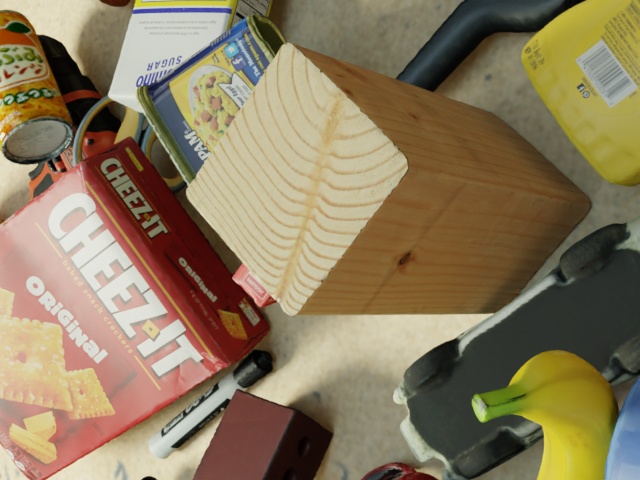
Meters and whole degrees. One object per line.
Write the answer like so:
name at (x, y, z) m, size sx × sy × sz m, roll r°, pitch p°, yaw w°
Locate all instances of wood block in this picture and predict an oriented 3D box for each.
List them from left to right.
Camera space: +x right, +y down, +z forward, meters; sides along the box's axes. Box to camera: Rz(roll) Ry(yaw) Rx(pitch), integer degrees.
wood block at (0.046, -0.021, 0.550) m, size 0.090 × 0.205 × 0.091 m, roll 48°, pitch 113°, yaw 27°

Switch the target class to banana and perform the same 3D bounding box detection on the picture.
banana at (0.118, 0.106, 0.533) m, size 0.069 × 0.197 × 0.037 m, roll -25°, pitch 49°, yaw 0°

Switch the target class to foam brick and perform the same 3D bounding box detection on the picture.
foam brick at (-0.038, 0.143, 0.676) m, size 0.051 × 0.053 × 0.078 m, roll 15°, pitch 72°, yaw 34°

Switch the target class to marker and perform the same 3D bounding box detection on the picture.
marker at (-0.076, 0.114, 0.740) m, size 0.121 × 0.020 × 0.020 m, roll -41°, pitch 65°, yaw 26°

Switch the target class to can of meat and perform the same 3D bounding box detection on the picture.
can of meat at (-0.044, -0.069, 0.624) m, size 0.084 × 0.057 × 0.102 m, roll -32°, pitch 89°, yaw 16°

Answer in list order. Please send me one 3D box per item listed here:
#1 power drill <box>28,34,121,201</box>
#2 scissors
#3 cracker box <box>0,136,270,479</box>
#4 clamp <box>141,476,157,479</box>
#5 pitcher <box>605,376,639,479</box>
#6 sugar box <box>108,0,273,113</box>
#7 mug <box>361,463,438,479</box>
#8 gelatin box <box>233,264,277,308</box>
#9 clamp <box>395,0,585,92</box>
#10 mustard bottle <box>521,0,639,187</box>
power drill at (-0.227, -0.042, 0.834) m, size 0.188 × 0.057 × 0.184 m, roll -42°, pitch 65°, yaw 26°
scissors at (-0.106, -0.119, 0.771) m, size 0.096 × 0.016 × 0.201 m, roll 29°, pitch 78°, yaw -7°
cracker box at (-0.168, 0.056, 0.742) m, size 0.214 × 0.072 × 0.164 m, roll -33°, pitch 95°, yaw 29°
clamp at (-0.084, 0.272, 0.725) m, size 0.165 × 0.036 × 0.210 m, roll 20°, pitch 99°, yaw 35°
pitcher at (0.256, 0.110, 0.452) m, size 0.243 × 0.148 × 0.145 m, roll 6°, pitch 105°, yaw 38°
sugar box at (-0.077, -0.170, 0.726) m, size 0.093 × 0.048 × 0.176 m, roll 9°, pitch 83°, yaw 36°
mug at (0.044, 0.180, 0.619) m, size 0.082 × 0.093 × 0.117 m, roll -40°, pitch 30°, yaw 21°
gelatin box at (-0.004, 0.001, 0.654) m, size 0.030 × 0.089 × 0.073 m, roll 44°, pitch 112°, yaw 15°
clamp at (0.095, -0.161, 0.626) m, size 0.172 × 0.039 × 0.120 m, roll -24°, pitch 78°, yaw 26°
mustard bottle at (0.201, -0.118, 0.536) m, size 0.192 × 0.058 × 0.096 m, roll -40°, pitch 66°, yaw 27°
